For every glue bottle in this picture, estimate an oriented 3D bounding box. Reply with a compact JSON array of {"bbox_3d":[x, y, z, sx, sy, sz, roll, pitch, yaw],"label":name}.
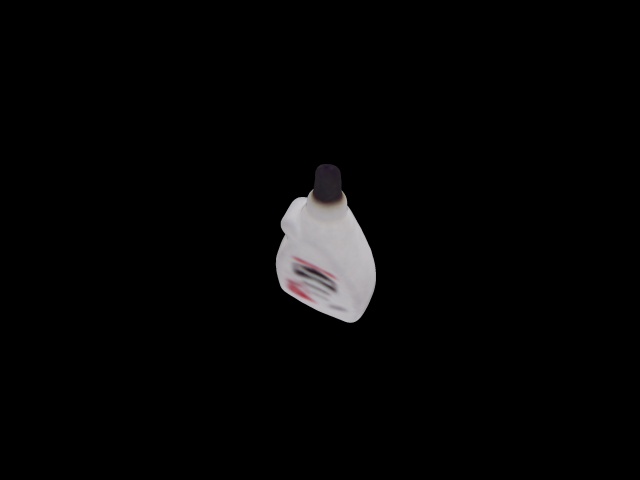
[{"bbox_3d":[0.004,0.001,0.400,0.078,0.173,0.037,21,62,12],"label":"glue bottle"}]
